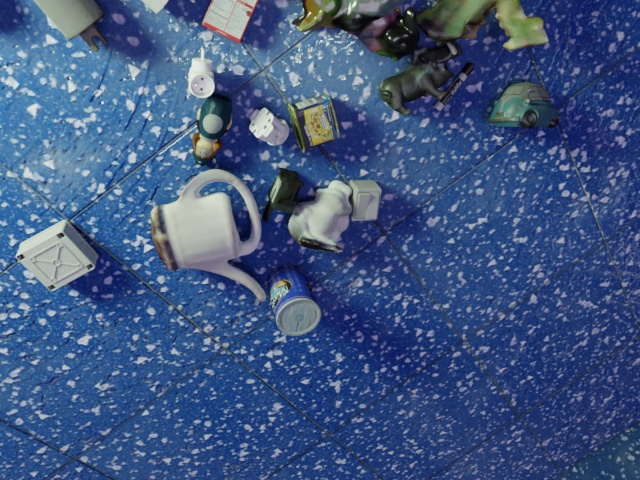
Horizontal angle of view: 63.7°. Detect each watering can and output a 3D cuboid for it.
[{"bbox_3d":[-0.231,0.016,1.105,0.225,0.106,0.340,-12,120,-9],"label":"watering can"}]

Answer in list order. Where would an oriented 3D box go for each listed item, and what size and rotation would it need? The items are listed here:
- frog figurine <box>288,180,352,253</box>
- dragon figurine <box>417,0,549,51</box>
[{"bbox_3d":[0.004,-0.058,1.160,0.137,0.122,0.161,15,78,-15],"label":"frog figurine"},{"bbox_3d":[0.268,-0.494,0.966,0.409,0.124,0.240,25,104,-9],"label":"dragon figurine"}]
